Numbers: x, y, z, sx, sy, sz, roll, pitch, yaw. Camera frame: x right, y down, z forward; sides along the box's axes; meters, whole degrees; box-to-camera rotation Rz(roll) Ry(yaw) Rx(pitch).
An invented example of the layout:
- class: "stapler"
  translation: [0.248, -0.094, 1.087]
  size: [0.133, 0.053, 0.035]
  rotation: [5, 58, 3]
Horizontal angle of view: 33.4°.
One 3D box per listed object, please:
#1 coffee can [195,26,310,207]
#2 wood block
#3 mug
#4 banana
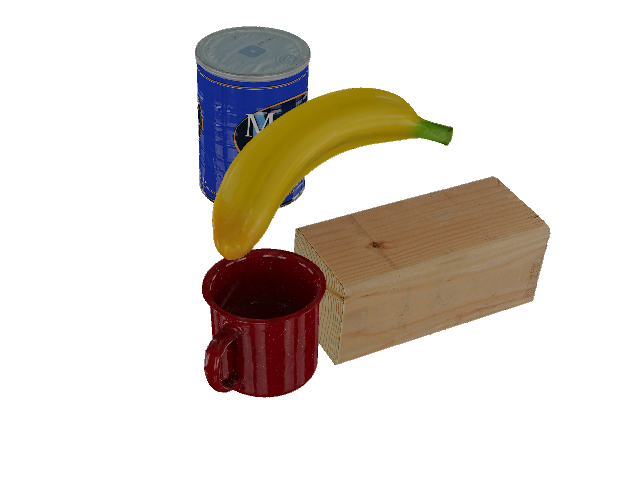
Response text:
- class: "coffee can"
  translation: [-0.063, -0.112, 0.986]
  size: [0.103, 0.140, 0.103]
  rotation: [2, 35, -1]
- class: "wood block"
  translation: [0.086, 0.022, 0.941]
  size: [0.205, 0.090, 0.091]
  rotation: [-15, 42, -23]
- class: "mug"
  translation: [-0.048, 0.071, 0.809]
  size: [0.093, 0.081, 0.117]
  rotation: [18, 38, 24]
- class: "banana"
  translation: [-0.004, -0.051, 0.635]
  size: [0.070, 0.037, 0.197]
  rotation: [32, 46, 31]
